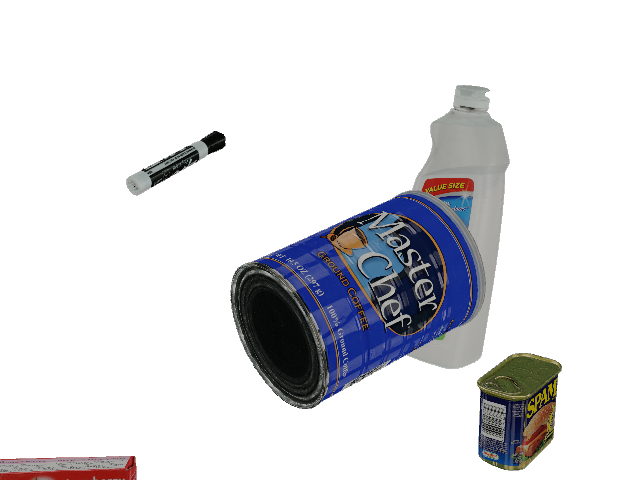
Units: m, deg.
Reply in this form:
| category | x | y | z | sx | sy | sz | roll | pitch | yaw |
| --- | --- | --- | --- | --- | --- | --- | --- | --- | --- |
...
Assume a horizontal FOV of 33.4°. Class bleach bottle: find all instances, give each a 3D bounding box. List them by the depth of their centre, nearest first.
| category | x | y | z | sx | sy | sz | roll | pitch | yaw |
| --- | --- | --- | --- | --- | --- | --- | --- | --- | --- |
| bleach bottle | 0.115 | -0.016 | 0.971 | 0.103 | 0.251 | 0.067 | 19 | 21 | 37 |

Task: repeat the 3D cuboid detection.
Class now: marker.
| category | x | y | z | sx | sy | sz | roll | pitch | yaw |
| --- | --- | --- | --- | --- | --- | --- | --- | --- | --- |
| marker | -0.135 | -0.076 | 1.017 | 0.020 | 0.020 | 0.120 | 0 | 26 | 44 |

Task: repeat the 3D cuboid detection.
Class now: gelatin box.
| category | x | y | z | sx | sy | sz | roll | pitch | yaw |
| --- | --- | --- | --- | --- | --- | --- | --- | --- | --- |
| gelatin box | -0.140 | 0.152 | 0.556 | 0.089 | 0.073 | 0.030 | -1 | 4 | -2 |

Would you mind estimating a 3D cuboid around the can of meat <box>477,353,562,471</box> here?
| category | x | y | z | sx | sy | sz | roll | pitch | yaw |
| --- | --- | --- | --- | --- | --- | --- | --- | --- | --- |
| can of meat | 0.199 | 0.172 | 1.075 | 0.058 | 0.084 | 0.101 | 12 | 22 | 34 |

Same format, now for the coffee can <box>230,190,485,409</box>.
| category | x | y | z | sx | sy | sz | roll | pitch | yaw |
| --- | --- | --- | --- | --- | --- | --- | --- | --- | --- |
| coffee can | 0.026 | 0.037 | 0.718 | 0.140 | 0.103 | 0.103 | -24 | 13 | -31 |
